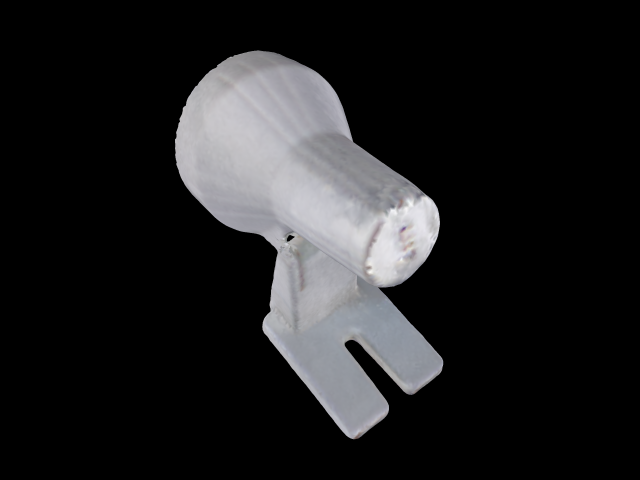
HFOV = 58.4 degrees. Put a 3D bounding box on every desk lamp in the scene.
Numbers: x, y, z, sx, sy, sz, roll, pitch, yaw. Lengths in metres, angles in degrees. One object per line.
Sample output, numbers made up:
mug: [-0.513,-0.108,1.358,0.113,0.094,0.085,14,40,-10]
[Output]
desk lamp: [0.004,0.001,0.400,0.118,0.214,0.202,-33,62,-20]
